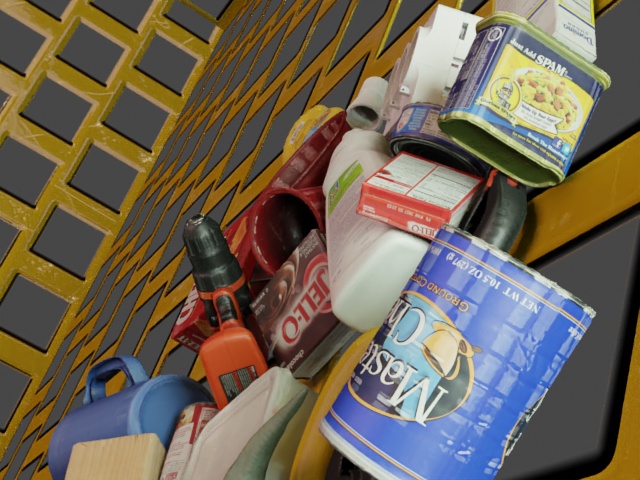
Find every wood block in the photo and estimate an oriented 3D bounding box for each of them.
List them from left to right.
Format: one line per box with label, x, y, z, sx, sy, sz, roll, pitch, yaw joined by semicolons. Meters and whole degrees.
wood block;-0.195;0.293;0.994;0.091;0.090;0.206;-10;40;12

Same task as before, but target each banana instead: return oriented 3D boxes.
banana;0.015;0.141;0.818;0.197;0.037;0.070;-63;15;-13

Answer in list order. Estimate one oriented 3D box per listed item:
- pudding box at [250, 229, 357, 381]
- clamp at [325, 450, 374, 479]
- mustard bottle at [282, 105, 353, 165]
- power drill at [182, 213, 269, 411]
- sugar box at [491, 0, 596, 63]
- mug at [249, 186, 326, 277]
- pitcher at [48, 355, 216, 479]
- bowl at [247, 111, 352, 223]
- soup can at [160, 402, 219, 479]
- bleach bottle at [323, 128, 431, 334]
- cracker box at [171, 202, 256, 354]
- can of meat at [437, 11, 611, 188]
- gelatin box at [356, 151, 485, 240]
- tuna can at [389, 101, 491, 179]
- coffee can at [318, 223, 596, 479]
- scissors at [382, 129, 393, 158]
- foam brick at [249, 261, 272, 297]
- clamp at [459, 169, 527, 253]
pudding box;-0.007;0.060;0.970;0.114;0.039;0.090;-52;49;31
clamp;0.023;0.183;0.716;0.165;0.036;0.210;-49;19;37
mustard bottle;0.005;-0.116;1.306;0.096;0.058;0.192;-59;15;1
power drill;-0.088;0.082;1.049;0.057;0.184;0.187;-20;25;1
sugar box;0.182;-0.176;0.882;0.093;0.048;0.176;-49;21;40
mug;-0.007;0.001;1.052;0.093;0.117;0.081;-12;1;38
pitcher;-0.211;0.218;1.209;0.243;0.149;0.144;-32;18;53
bowl;-0.007;-0.064;1.164;0.162;0.055;0.162;-47;11;12
soup can;-0.114;0.216;1.030;0.069;0.068;0.102;-47;19;37
bleach bottle;0.047;-0.030;0.929;0.103;0.068;0.251;-49;25;26
cracker box;-0.091;0.038;1.292;0.214;0.072;0.164;-37;25;55
can of meat;0.141;-0.096;0.750;0.084;0.102;0.058;-65;17;-12
gelatin box;0.078;-0.033;0.824;0.089;0.073;0.030;-40;-35;-57
tuna can;0.100;-0.076;0.871;0.033;0.086;0.086;-65;16;-14
coffee can;0.078;0.076;0.617;0.140;0.102;0.103;-59;15;0
scissors;0.044;-0.061;1.158;0.202;0.016;0.096;-48;17;35
foam brick;-0.034;0.031;1.123;0.051;0.053;0.078;-8;41;24
clamp;0.109;0.020;0.745;0.171;0.039;0.120;-64;15;-18
